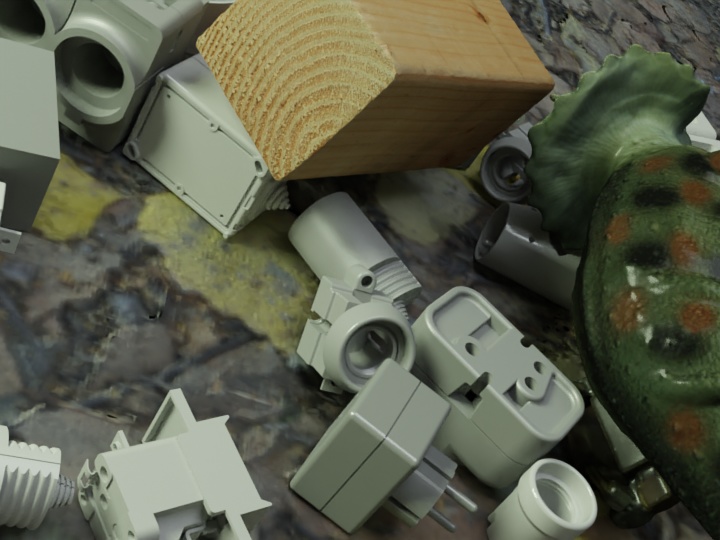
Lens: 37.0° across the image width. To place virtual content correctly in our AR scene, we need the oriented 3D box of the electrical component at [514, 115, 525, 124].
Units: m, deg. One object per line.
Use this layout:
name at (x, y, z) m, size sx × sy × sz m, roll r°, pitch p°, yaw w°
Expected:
electrical component at (0.116, -0.143, 0.841) m, size 0.040 × 0.040 × 0.078 m, roll 17°, pitch 42°, yaw -22°

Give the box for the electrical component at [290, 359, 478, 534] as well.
electrical component at (0.020, 0.095, 0.506) m, size 0.077 × 0.065 × 0.047 m, roll 38°, pitch 38°, yaw 2°

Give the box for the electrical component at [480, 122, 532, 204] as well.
electrical component at (0.115, -0.073, 0.766) m, size 0.066 × 0.048 × 0.055 m, roll 45°, pitch 31°, yaw 10°

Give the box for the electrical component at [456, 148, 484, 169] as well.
electrical component at (0.062, -0.123, 0.759) m, size 0.047 × 0.065 × 0.076 m, roll 4°, pitch 48°, yaw -34°

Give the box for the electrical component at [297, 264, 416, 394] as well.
electrical component at (-0.001, 0.035, 0.550) m, size 0.048 × 0.066 × 0.055 m, roll 16°, pitch 9°, yaw -24°

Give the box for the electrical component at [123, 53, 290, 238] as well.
electrical component at (-0.072, -0.069, 0.608) m, size 0.096 × 0.061 × 0.061 m, roll 40°, pitch 39°, yaw 4°

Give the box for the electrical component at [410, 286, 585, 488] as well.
electrical component at (0.062, 0.065, 0.574) m, size 0.095 × 0.059 × 0.054 m, roll 45°, pitch 39°, yaw 11°

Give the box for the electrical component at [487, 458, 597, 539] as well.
electrical component at (0.091, 0.124, 0.545) m, size 0.040 × 0.046 × 0.040 m, roll 20°, pitch 41°, yaw -19°

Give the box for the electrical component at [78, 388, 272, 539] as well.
electrical component at (-0.080, 0.097, 0.450) m, size 0.064 × 0.042 × 0.081 m, roll -9°, pitch 56°, yaw -38°

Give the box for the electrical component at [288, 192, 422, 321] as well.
electrical component at (0.000, 0.000, 0.606) m, size 0.043 × 0.043 × 0.081 m, roll -18°, pitch 63°, yaw -46°

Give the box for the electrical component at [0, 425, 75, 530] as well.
electrical component at (-0.151, 0.080, 0.413) m, size 0.081 × 0.043 × 0.043 m, roll 15°, pitch 43°, yaw -25°

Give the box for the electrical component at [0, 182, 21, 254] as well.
electrical component at (-0.187, -0.014, 0.481) m, size 0.066 × 0.048 × 0.055 m, roll 15°, pitch 35°, yaw -24°

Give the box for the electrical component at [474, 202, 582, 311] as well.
electrical component at (0.121, -0.019, 0.716) m, size 0.077 × 0.043 × 0.079 m, roll 27°, pitch 39°, yaw -11°

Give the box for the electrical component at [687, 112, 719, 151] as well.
electrical component at (0.234, -0.052, 0.796) m, size 0.062 × 0.089 × 0.150 m, roll 5°, pitch 48°, yaw -33°

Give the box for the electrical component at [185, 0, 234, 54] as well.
electrical component at (-0.110, -0.189, 0.700) m, size 0.099 × 0.064 × 0.099 m, roll 20°, pitch 41°, yaw -19°

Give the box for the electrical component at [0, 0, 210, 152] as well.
electrical component at (-0.174, -0.146, 0.588) m, size 0.150 × 0.089 × 0.061 m, roll 35°, pitch 38°, yaw -2°
